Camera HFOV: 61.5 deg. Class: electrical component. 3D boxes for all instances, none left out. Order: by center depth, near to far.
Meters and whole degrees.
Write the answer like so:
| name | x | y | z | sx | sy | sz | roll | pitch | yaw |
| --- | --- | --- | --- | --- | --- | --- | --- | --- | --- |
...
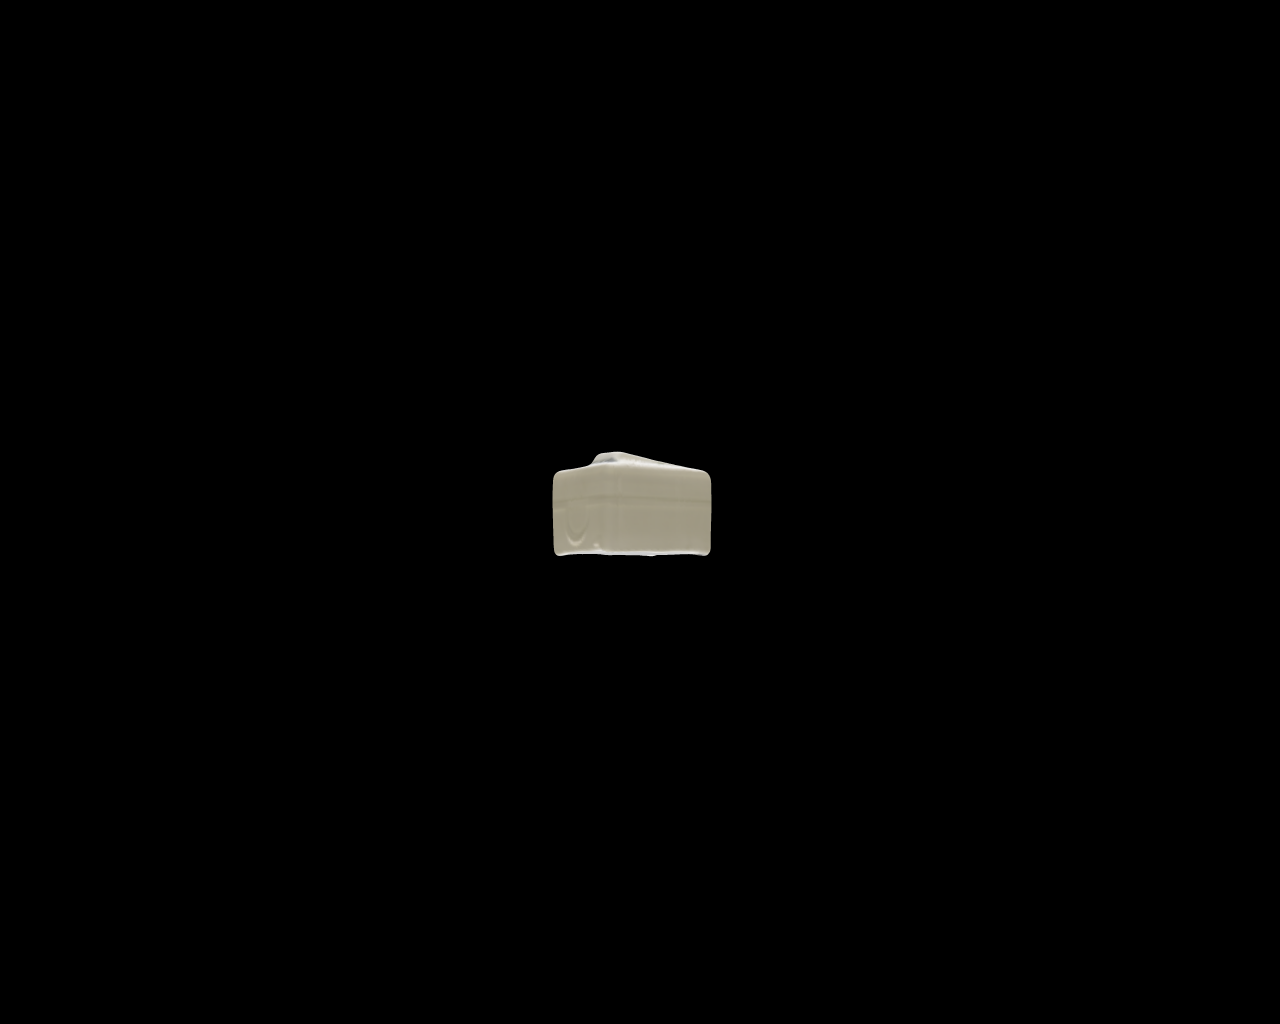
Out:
| name | x | y | z | sx | sy | sz | roll | pitch | yaw |
| --- | --- | --- | --- | --- | --- | --- | --- | --- | --- |
| electrical component | 0.001 | -0.003 | 0.650 | 0.096 | 0.061 | 0.061 | 3 | -5 | -37 |
